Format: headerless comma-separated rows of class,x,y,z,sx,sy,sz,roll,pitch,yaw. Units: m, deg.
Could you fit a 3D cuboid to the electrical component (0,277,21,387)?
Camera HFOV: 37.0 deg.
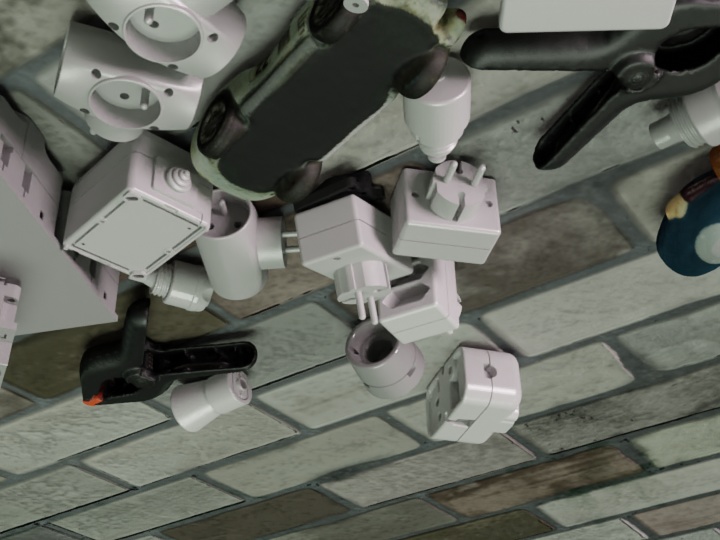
electrical component,-0.250,0.041,0.706,0.042,0.063,0.081,13,145,-19

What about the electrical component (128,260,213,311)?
electrical component,-0.141,0.009,0.799,0.061,0.035,0.035,16,142,-20

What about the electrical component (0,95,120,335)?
electrical component,-0.244,-0.031,0.712,0.105,0.060,0.186,-8,146,10

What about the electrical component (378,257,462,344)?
electrical component,0.051,0.022,0.797,0.047,0.065,0.077,-18,142,23

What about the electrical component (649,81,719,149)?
electrical component,0.207,-0.094,0.652,0.062,0.043,0.043,-27,139,35

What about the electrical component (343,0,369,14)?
electrical component,0.005,-0.159,0.522,0.040,0.078,0.040,9,156,4

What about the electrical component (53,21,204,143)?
electrical component,-0.139,-0.101,0.627,0.077,0.044,0.079,12,144,-20

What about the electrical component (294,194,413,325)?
electrical component,0.000,0.000,0.737,0.047,0.075,0.083,-18,160,23

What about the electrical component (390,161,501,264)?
electrical component,0.061,-0.046,0.713,0.066,0.047,0.076,6,145,-11

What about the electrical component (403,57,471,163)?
electrical component,0.046,-0.094,0.649,0.040,0.040,0.078,-3,146,2

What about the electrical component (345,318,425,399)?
electrical component,0.019,0.070,0.881,0.055,0.055,0.047,-14,140,18

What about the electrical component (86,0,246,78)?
electrical component,-0.089,-0.147,0.561,0.079,0.044,0.077,-27,139,33

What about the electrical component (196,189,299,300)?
electrical component,-0.073,-0.018,0.753,0.079,0.043,0.077,-4,146,3

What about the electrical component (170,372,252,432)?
electrical component,-0.128,0.111,0.948,0.065,0.044,0.044,-25,140,24

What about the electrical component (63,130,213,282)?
electrical component,-0.138,-0.047,0.692,0.062,0.061,0.096,27,137,-35

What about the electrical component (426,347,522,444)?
electrical component,0.102,0.111,0.944,0.059,0.053,0.095,9,145,-15

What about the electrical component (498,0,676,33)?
electrical component,0.115,-0.167,0.534,0.100,0.048,0.099,-1,146,0
